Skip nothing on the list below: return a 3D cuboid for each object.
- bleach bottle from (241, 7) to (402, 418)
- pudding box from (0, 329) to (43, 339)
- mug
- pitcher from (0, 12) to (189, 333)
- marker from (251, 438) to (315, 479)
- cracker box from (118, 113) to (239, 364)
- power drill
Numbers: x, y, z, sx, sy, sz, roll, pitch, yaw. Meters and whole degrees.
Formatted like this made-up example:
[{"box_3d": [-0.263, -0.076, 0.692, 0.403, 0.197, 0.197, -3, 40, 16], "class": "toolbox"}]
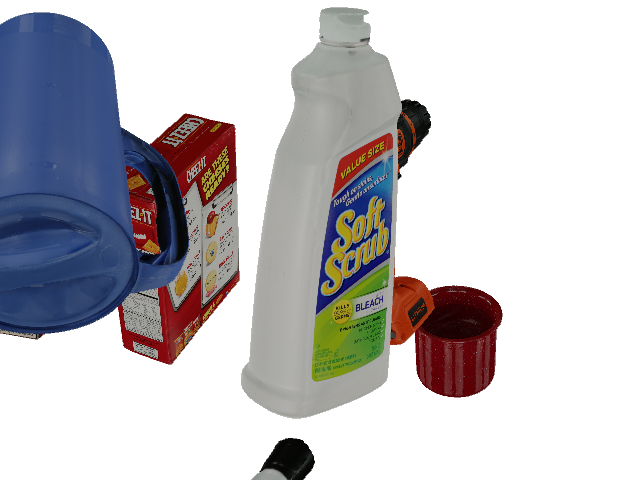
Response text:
[{"box_3d": [0.003, -0.019, 0.679, 0.102, 0.251, 0.068, -14, 26, -39], "class": "bleach bottle"}, {"box_3d": [-0.284, 0.050, 0.976, 0.114, 0.039, 0.090, 5, 21, 17], "class": "pudding box"}, {"box_3d": [0.145, 0.100, 1.100, 0.093, 0.081, 0.117, 16, 39, 29], "class": "mug"}, {"box_3d": [-0.195, -0.058, 0.790, 0.145, 0.243, 0.149, -23, -46, 11], "class": "pitcher"}, {"box_3d": [-0.032, 0.113, 0.416, 0.020, 0.020, 0.121, 0, 21, 24], "class": "marker"}, {"box_3d": [-0.154, -0.003, 1.139, 0.072, 0.214, 0.164, 15, 39, 19], "class": "cracker box"}, {"box_3d": [0.056, -0.019, 0.904, 0.057, 0.188, 0.184, 0, 18, 27], "class": "power drill"}]
